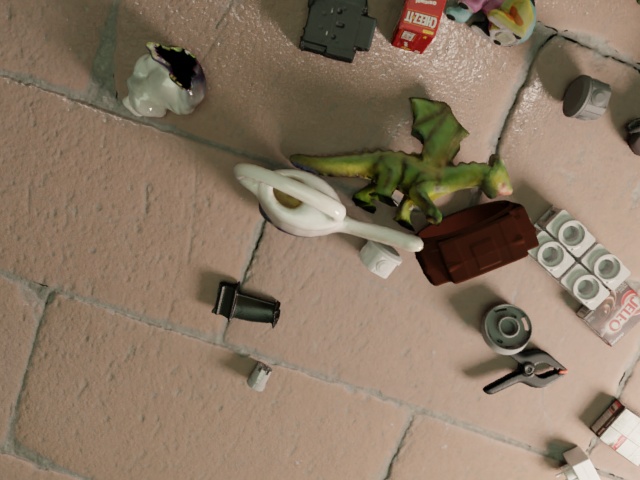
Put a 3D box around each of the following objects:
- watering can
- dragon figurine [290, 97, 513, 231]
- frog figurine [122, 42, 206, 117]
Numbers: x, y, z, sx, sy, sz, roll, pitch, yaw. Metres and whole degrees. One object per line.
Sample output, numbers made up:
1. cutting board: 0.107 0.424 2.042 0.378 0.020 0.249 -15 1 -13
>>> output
1. watering can: 0.003 -0.047 0.937 0.347 0.223 0.105 25 83 -3
2. dragon figurine: 0.166 -0.163 0.987 0.412 0.121 0.245 28 80 12
3. frog figurine: -0.297 -0.289 0.983 0.136 0.125 0.157 39 135 -13
